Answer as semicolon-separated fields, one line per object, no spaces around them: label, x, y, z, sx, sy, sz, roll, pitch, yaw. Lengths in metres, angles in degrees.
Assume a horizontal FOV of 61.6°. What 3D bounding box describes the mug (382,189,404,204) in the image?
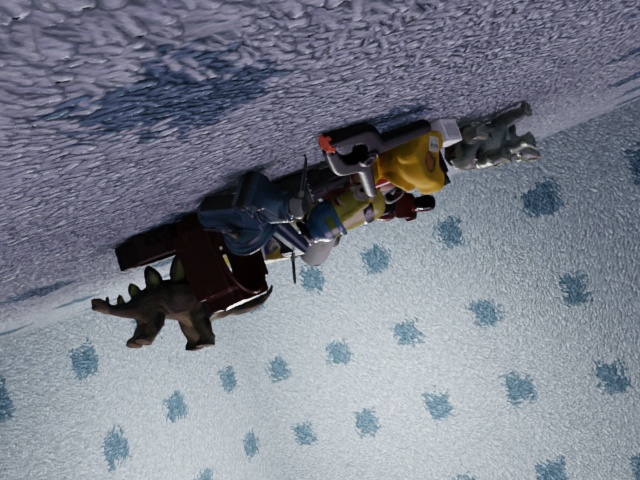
mug;0.170;-0.151;1.316;0.107;0.109;0.081;-33;174;-11

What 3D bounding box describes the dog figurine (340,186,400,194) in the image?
dog figurine;0.127;-0.126;1.494;0.219;0.108;0.191;-24;177;4

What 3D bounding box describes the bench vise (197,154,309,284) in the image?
bench vise;-0.087;-0.029;0.949;0.224;0.129;0.240;-14;145;26

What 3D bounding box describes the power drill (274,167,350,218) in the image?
power drill;-0.053;-0.084;1.107;0.232;0.086;0.207;-21;-177;-7

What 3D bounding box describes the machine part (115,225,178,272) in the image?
machine part;-0.340;0.013;1.133;0.179;0.056;0.179;-21;179;0

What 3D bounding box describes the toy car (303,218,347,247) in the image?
toy car;0.017;-0.029;1.374;0.089;0.053;0.202;-33;156;-3

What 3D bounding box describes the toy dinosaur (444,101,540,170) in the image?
toy dinosaur;0.366;-0.213;1.239;0.405;0.131;0.192;-17;175;-33

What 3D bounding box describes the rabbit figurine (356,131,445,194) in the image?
rabbit figurine;0.132;-0.141;1.023;0.173;0.121;0.162;3;-167;43

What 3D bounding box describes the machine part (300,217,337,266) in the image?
machine part;-0.003;-0.004;1.245;0.079;0.079;0.243;-20;162;-18

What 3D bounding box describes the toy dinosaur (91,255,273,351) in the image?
toy dinosaur;-0.275;0.140;1.176;0.105;0.198;0.471;-15;161;38

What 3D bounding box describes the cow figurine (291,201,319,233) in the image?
cow figurine;-0.064;-0.063;1.369;0.127;0.085;0.195;-48;155;20

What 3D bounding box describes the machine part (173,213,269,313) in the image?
machine part;-0.194;0.035;1.100;0.087;0.201;0.201;-23;177;19

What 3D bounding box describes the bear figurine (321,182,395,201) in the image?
bear figurine;0.094;-0.131;1.221;0.196;0.132;0.120;-49;147;-13

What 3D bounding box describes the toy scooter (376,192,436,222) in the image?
toy scooter;0.203;-0.083;1.403;0.184;0.075;0.135;-2;173;0

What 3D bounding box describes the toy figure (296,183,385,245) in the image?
toy figure;0.044;-0.052;1.085;0.180;0.082;0.089;-32;149;6

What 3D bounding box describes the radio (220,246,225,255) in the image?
radio;-0.253;-0.002;1.326;0.131;0.073;0.229;-21;178;6

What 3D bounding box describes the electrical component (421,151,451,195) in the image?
electrical component;0.267;-0.177;1.331;0.058;0.115;0.134;-25;178;-5
